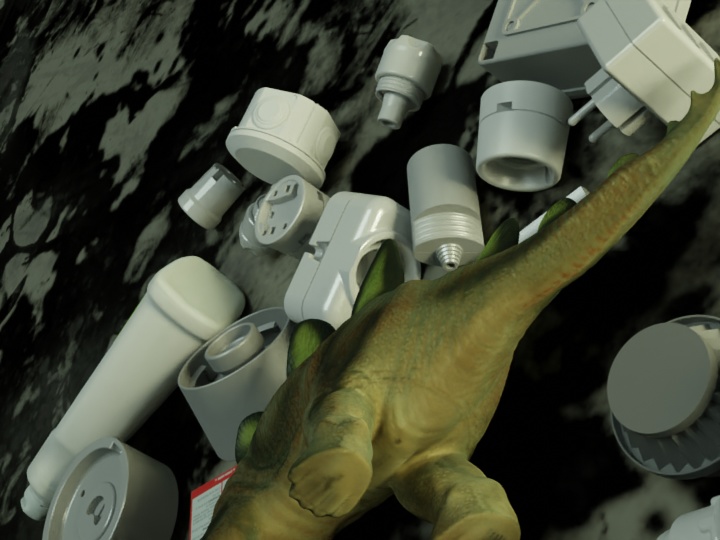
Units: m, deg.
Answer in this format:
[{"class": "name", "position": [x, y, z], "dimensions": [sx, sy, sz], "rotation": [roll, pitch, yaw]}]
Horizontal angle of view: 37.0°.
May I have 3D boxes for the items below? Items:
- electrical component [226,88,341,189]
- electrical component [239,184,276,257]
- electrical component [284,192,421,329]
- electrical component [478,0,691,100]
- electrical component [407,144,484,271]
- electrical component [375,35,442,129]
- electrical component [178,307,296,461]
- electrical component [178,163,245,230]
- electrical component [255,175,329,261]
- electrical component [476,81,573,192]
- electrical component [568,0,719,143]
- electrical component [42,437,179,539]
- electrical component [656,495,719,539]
[{"class": "electrical component", "position": [-0.058, -0.098, 0.824], "dimensions": [0.080, 0.080, 0.051], "rotation": [1, 61, 52]}, {"class": "electrical component", "position": [-0.071, -0.041, 0.823], "dimensions": [0.061, 0.035, 0.035], "rotation": [116, 155, -43]}, {"class": "electrical component", "position": [0.000, 0.000, 0.703], "dimensions": [0.059, 0.054, 0.095], "rotation": [13, 76, 54]}, {"class": "electrical component", "position": [0.138, -0.162, 0.642], "dimensions": [0.109, 0.056, 0.108], "rotation": [1, 67, 52]}, {"class": "electrical component", "position": [0.053, -0.034, 0.670], "dimensions": [0.043, 0.043, 0.081], "rotation": [-33, 43, 34]}, {"class": "electrical component", "position": [0.031, -0.132, 0.768], "dimensions": [0.043, 0.043, 0.062], "rotation": [5, 72, 53]}, {"class": "electrical component", "position": [-0.074, 0.073, 0.734], "dimensions": [0.099, 0.064, 0.099], "rotation": [-28, 19, 11]}, {"class": "electrical component", "position": [-0.126, -0.064, 0.921], "dimensions": [0.046, 0.040, 0.040], "rotation": [-46, 37, 9]}, {"class": "electrical component", "position": [-0.041, -0.034, 0.785], "dimensions": [0.055, 0.047, 0.055], "rotation": [-31, 44, 36]}, {"class": "electrical component", "position": [0.096, -0.078, 0.638], "dimensions": [0.055, 0.055, 0.047], "rotation": [-13, 60, 47]}, {"class": "electrical component", "position": [0.144, -0.096, 0.564], "dimensions": [0.076, 0.083, 0.047], "rotation": [-41, 39, 25]}, {"class": "electrical component", "position": [-0.177, 0.183, 0.788], "dimensions": [0.108, 0.060, 0.108], "rotation": [-31, 44, 35]}, {"class": "electrical component", "position": [0.142, 0.122, 0.447], "dimensions": [0.062, 0.048, 0.048], "rotation": [-34, 42, 43]}]
